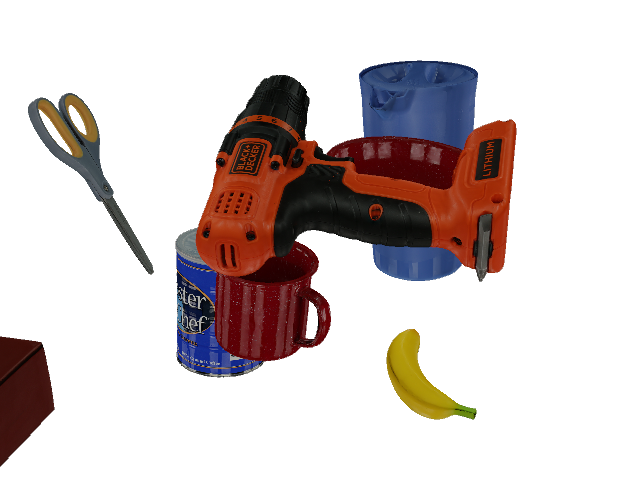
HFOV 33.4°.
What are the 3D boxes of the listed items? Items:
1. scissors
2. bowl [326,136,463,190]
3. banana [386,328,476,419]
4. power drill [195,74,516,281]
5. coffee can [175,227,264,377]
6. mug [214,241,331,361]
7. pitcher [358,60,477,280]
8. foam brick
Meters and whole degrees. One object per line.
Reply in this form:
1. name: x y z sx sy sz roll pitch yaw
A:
1. scissors: -0.217 -0.066 1.065 0.016 0.201 0.096 -24 27 24
2. bowl: 0.083 -0.050 1.042 0.162 0.055 0.162 3 25 -2
3. banana: 0.112 0.157 1.245 0.069 0.037 0.198 9 22 -21
4. power drill: 0.027 -0.044 0.675 0.188 0.057 0.184 3 42 10
5. coffee can: -0.109 0.066 1.185 0.103 0.140 0.103 2 22 -1
6. mug: -0.041 0.055 0.926 0.117 0.081 0.093 20 30 28
7. pitcher: 0.120 -0.085 1.244 0.149 0.243 0.145 -5 23 -7
8. foam brick: -0.212 0.102 0.667 0.053 0.051 0.078 6 29 21
